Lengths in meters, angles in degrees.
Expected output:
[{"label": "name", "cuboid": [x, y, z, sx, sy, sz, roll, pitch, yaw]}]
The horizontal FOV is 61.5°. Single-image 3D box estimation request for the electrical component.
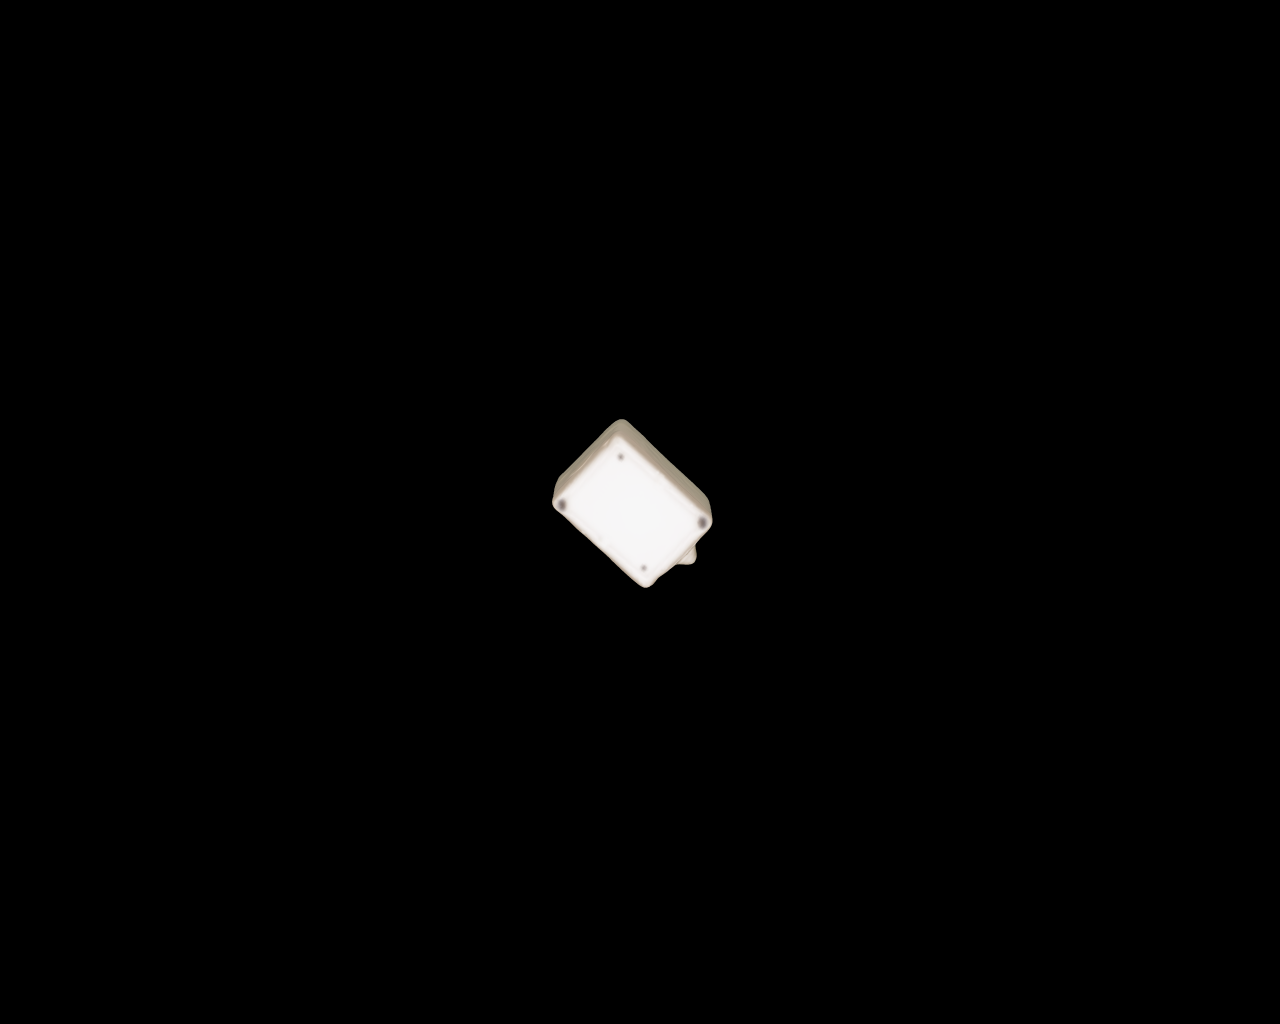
[{"label": "electrical component", "cuboid": [0.001, -0.003, 0.650, 0.096, 0.061, 0.061, 43, 12, -11]}]
